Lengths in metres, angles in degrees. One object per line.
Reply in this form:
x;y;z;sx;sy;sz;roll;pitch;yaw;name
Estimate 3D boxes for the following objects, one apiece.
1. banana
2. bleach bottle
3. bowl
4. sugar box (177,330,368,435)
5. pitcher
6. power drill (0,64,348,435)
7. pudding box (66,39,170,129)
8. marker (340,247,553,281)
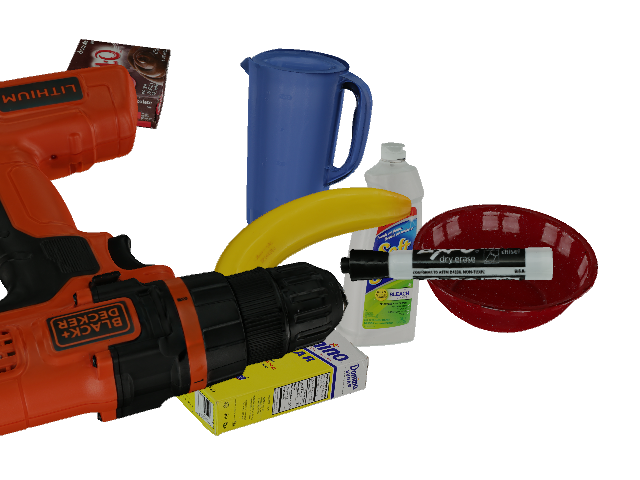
-0.017;0.003;0.809;0.197;0.069;0.037;-37;-10;-30;banana
0.076;0.004;1.336;0.102;0.251;0.068;-3;16;-19;bleach bottle
0.161;0.032;0.951;0.162;0.055;0.162;1;35;-1;bowl
-0.050;0.129;1.048;0.175;0.048;0.093;-15;32;-32;sugar box
-0.029;-0.127;1.427;0.144;0.243;0.149;-4;24;-22;pitcher
-0.100;-0.004;0.510;0.184;0.188;0.057;-12;-40;-20;power drill
-0.192;-0.149;1.009;0.090;0.039;0.113;7;30;-6;pudding box
0.072;0.014;0.616;0.121;0.020;0.020;-1;0;8;marker
